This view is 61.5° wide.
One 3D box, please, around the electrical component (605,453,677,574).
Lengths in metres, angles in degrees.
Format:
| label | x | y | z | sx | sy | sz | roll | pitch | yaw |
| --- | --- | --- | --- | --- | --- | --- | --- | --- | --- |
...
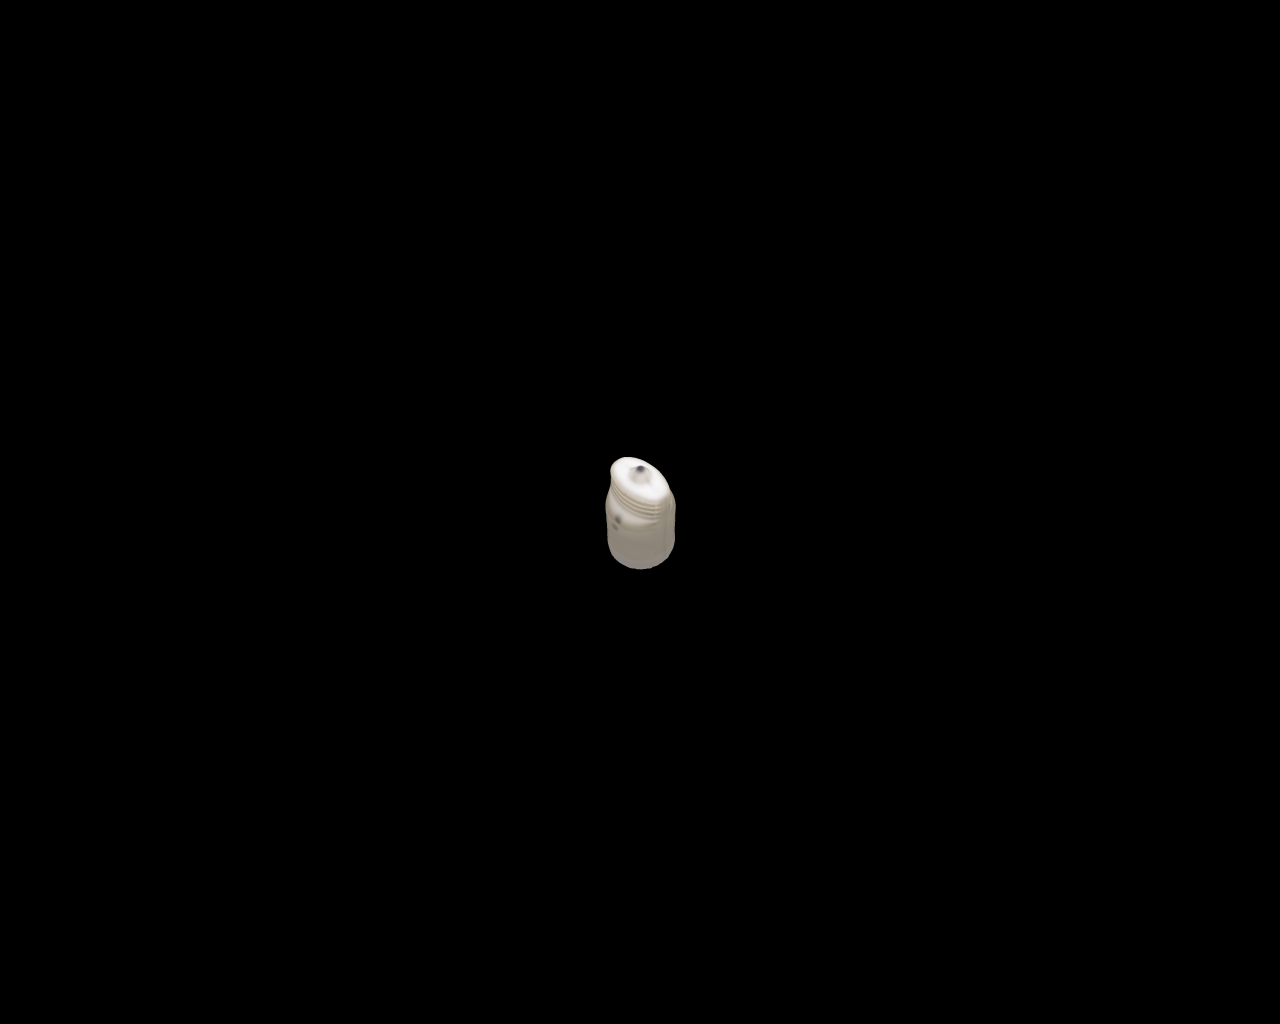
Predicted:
| label | x | y | z | sx | sy | sz | roll | pitch | yaw |
| --- | --- | --- | --- | --- | --- | --- | --- | --- | --- |
| electrical component | 0.001 | -0.003 | 0.650 | 0.043 | 0.043 | 0.080 | 0 | -36 | 0 |
